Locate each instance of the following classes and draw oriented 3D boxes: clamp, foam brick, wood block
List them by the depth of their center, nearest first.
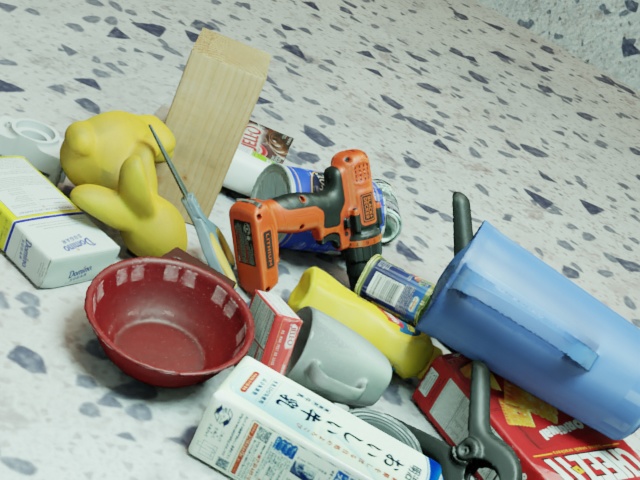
[{"bbox_3d":[0.131,0.207,1.024,0.039,0.120,0.171,47,20,-49],"label":"clamp"},{"bbox_3d":[-0.136,0.052,1.097,0.078,0.051,0.053,30,26,10],"label":"foam brick"},{"bbox_3d":[-0.138,-0.131,1.264,0.090,0.206,0.091,21,26,-9],"label":"wood block"},{"bbox_3d":[0.156,0.071,1.272,0.036,0.165,0.210,0,57,-60],"label":"clamp"}]

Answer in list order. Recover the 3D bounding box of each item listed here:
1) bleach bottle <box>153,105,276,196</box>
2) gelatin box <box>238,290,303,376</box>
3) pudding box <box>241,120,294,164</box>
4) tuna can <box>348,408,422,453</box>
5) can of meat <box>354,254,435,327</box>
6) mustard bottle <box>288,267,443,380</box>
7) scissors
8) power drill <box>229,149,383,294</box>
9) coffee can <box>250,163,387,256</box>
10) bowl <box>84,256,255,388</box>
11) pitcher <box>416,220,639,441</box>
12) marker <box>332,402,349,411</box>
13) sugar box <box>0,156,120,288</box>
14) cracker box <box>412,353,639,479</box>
[{"bbox_3d":[-0.104,-0.093,1.384,0.250,0.068,0.102,25,14,-5],"label":"bleach bottle"},{"bbox_3d":[-0.051,0.096,1.037,0.030,0.073,0.089,16,8,-22],"label":"gelatin box"},{"bbox_3d":[-0.092,-0.126,1.489,0.090,0.039,0.113,24,25,-2],"label":"pudding box"},{"bbox_3d":[0.051,0.199,1.004,0.086,0.034,0.086,20,26,-10],"label":"tuna can"},{"bbox_3d":[0.098,0.066,1.225,0.084,0.057,0.102,27,-4,26],"label":"can of meat"},{"bbox_3d":[0.059,0.100,1.152,0.191,0.058,0.096,31,-1,-9],"label":"mustard bottle"},{"bbox_3d":[-0.136,-0.035,1.176,0.096,0.016,0.202,-56,123,-82],"label":"scissors"},{"bbox_3d":[-0.008,0.002,1.223,0.187,0.184,0.057,-19,17,-35],"label":"power drill"},{"bbox_3d":[-0.003,-0.035,1.321,0.140,0.103,0.103,8,31,-32],"label":"coffee can"},{"bbox_3d":[-0.145,0.087,1.004,0.162,0.055,0.162,14,34,-10],"label":"bowl"},{"bbox_3d":[0.228,0.096,1.076,0.243,0.145,0.149,32,44,6],"label":"pitcher"},{"bbox_3d":[-0.030,0.155,1.033,0.121,0.020,0.020,18,27,-15],"label":"marker"},{"bbox_3d":[-0.298,-0.021,1.103,0.176,0.048,0.093,43,30,25],"label":"sugar box"},{"bbox_3d":[0.223,0.204,1.103,0.163,0.072,0.214,2,35,-39],"label":"cracker box"}]
